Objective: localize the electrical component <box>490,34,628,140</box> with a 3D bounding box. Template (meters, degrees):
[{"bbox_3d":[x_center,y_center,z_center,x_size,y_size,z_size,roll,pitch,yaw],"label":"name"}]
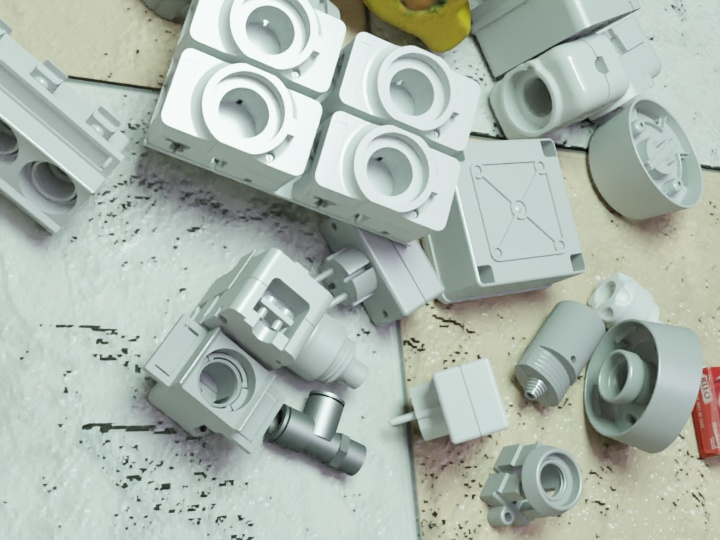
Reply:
[{"bbox_3d":[0.149,-0.137,0.829,0.059,0.095,0.053,-24,90,-35],"label":"electrical component"}]

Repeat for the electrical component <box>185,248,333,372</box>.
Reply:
[{"bbox_3d":[-0.063,0.026,0.651,0.050,0.089,0.055,41,59,-15],"label":"electrical component"}]

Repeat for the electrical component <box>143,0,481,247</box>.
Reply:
[{"bbox_3d":[-0.025,-0.099,0.671,0.186,0.060,0.105,20,75,-18],"label":"electrical component"}]

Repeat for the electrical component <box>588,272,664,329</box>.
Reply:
[{"bbox_3d":[0.215,0.034,0.851,0.062,0.043,0.043,35,60,-20],"label":"electrical component"}]

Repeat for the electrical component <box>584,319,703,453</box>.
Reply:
[{"bbox_3d":[0.215,0.086,0.805,0.064,0.099,0.099,16,67,-21],"label":"electrical component"}]

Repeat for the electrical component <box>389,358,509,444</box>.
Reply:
[{"bbox_3d":[0.056,0.092,0.722,0.076,0.083,0.047,-17,84,4],"label":"electrical component"}]

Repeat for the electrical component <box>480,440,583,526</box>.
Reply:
[{"bbox_3d":[0.122,0.148,0.751,0.048,0.055,0.066,41,58,-15],"label":"electrical component"}]

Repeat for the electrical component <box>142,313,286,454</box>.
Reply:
[{"bbox_3d":[-0.090,0.069,0.637,0.081,0.064,0.042,42,59,-14],"label":"electrical component"}]

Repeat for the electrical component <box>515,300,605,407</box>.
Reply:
[{"bbox_3d":[0.145,0.065,0.798,0.043,0.043,0.081,48,57,-11],"label":"electrical component"}]

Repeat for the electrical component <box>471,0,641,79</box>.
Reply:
[{"bbox_3d":[0.149,-0.202,0.839,0.078,0.113,0.057,-26,93,-35],"label":"electrical component"}]

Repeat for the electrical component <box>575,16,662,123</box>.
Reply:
[{"bbox_3d":[0.203,-0.164,0.897,0.095,0.054,0.059,-32,94,-35],"label":"electrical component"}]

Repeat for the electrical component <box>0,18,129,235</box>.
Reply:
[{"bbox_3d":[-0.198,-0.089,0.616,0.121,0.079,0.063,41,36,-15],"label":"electrical component"}]

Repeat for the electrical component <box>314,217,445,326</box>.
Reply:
[{"bbox_3d":[0.000,0.000,0.725,0.076,0.047,0.083,-31,93,-28],"label":"electrical component"}]

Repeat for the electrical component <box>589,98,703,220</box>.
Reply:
[{"bbox_3d":[0.240,-0.091,0.892,0.099,0.064,0.099,10,71,-29],"label":"electrical component"}]

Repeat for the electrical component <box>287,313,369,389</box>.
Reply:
[{"bbox_3d":[-0.023,0.054,0.696,0.062,0.043,0.043,37,60,-18],"label":"electrical component"}]

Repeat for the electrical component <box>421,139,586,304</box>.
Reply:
[{"bbox_3d":[0.100,-0.037,0.793,0.109,0.056,0.108,-7,79,-34],"label":"electrical component"}]

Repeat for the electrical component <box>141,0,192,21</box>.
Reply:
[{"bbox_3d":[-0.112,-0.207,0.715,0.080,0.051,0.080,10,71,-29],"label":"electrical component"}]

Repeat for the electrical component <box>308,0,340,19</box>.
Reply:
[{"bbox_3d":[-0.050,-0.166,0.737,0.057,0.058,0.078,16,68,-24],"label":"electrical component"}]
